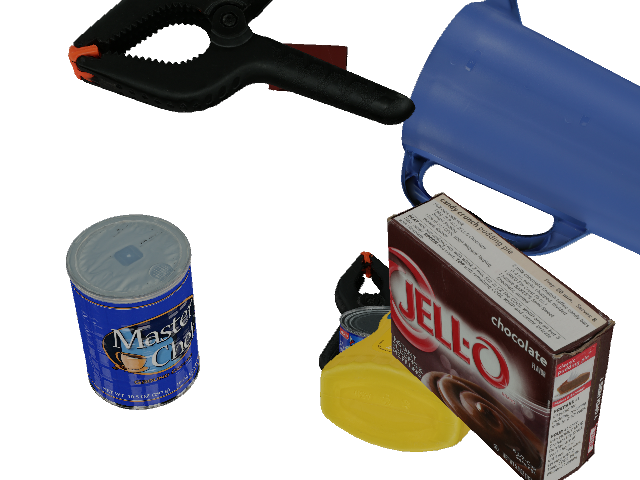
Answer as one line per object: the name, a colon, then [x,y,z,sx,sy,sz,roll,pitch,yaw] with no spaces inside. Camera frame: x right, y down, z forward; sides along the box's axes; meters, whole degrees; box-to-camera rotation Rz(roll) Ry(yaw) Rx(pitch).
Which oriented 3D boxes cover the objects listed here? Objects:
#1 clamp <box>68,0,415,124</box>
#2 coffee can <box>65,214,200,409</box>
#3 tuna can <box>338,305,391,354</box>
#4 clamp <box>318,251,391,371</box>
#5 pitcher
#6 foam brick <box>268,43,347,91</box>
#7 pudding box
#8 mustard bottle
clamp: [-0.049,-0.124,0.672,0.210,0.164,0.036,-19,-17,-8]
coffee can: [-0.159,0.063,0.926,0.103,0.140,0.103,1,42,-1]
tuna can: [0.059,0.087,0.948,0.086,0.034,0.086,2,15,-1]
clamp: [0.066,0.082,1.184,0.120,0.171,0.039,7,-43,3]
pitcher: [0.189,-0.068,0.828,0.243,0.149,0.144,29,46,17]
foam brick: [-0.015,-0.188,1.162,0.078,0.051,0.053,0,11,-16]
pudding box: [0.077,0.044,0.482,0.039,0.090,0.114,-29,45,-24]
mustard bottle: [0.081,0.076,0.730,0.096,0.058,0.191,8,20,25]
